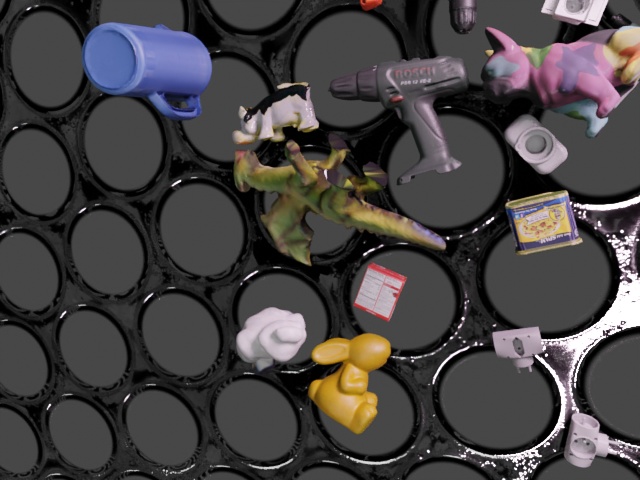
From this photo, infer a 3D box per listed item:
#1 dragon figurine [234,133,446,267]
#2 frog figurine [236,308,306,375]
[{"bbox_3d":[0.003,-0.048,0.950,0.411,0.124,0.238,41,-51,3],"label":"dragon figurine"},{"bbox_3d":[-0.092,0.179,0.978,0.156,0.138,0.125,101,-26,-64],"label":"frog figurine"}]
